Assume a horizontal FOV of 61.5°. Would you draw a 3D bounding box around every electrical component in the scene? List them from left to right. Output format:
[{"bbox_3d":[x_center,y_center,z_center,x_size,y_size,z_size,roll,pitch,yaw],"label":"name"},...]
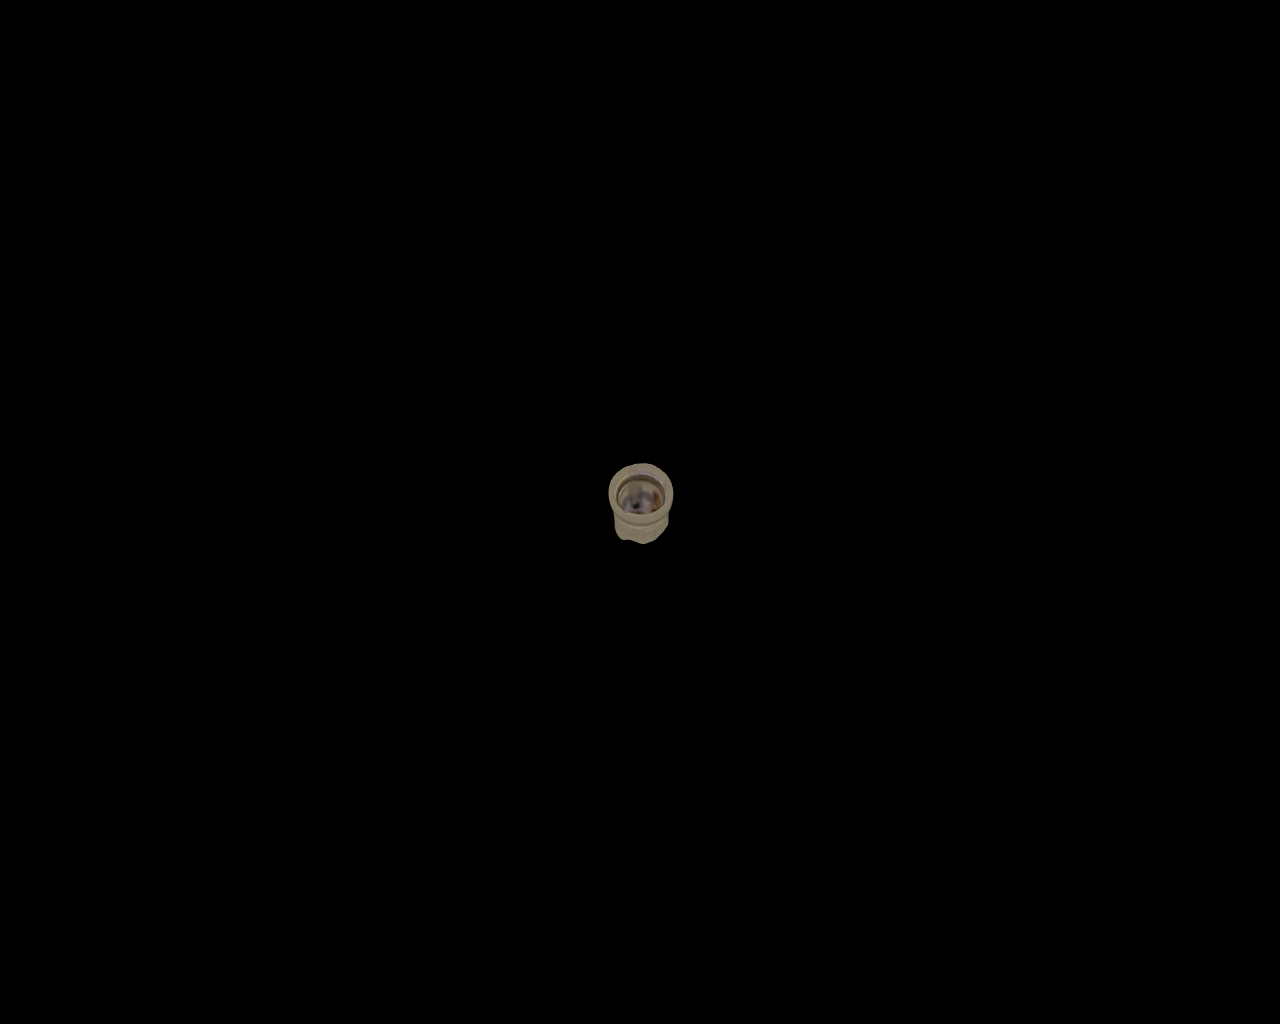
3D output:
[{"bbox_3d":[0.001,-0.003,0.650,0.040,0.040,0.046,0,-30,0],"label":"electrical component"}]
